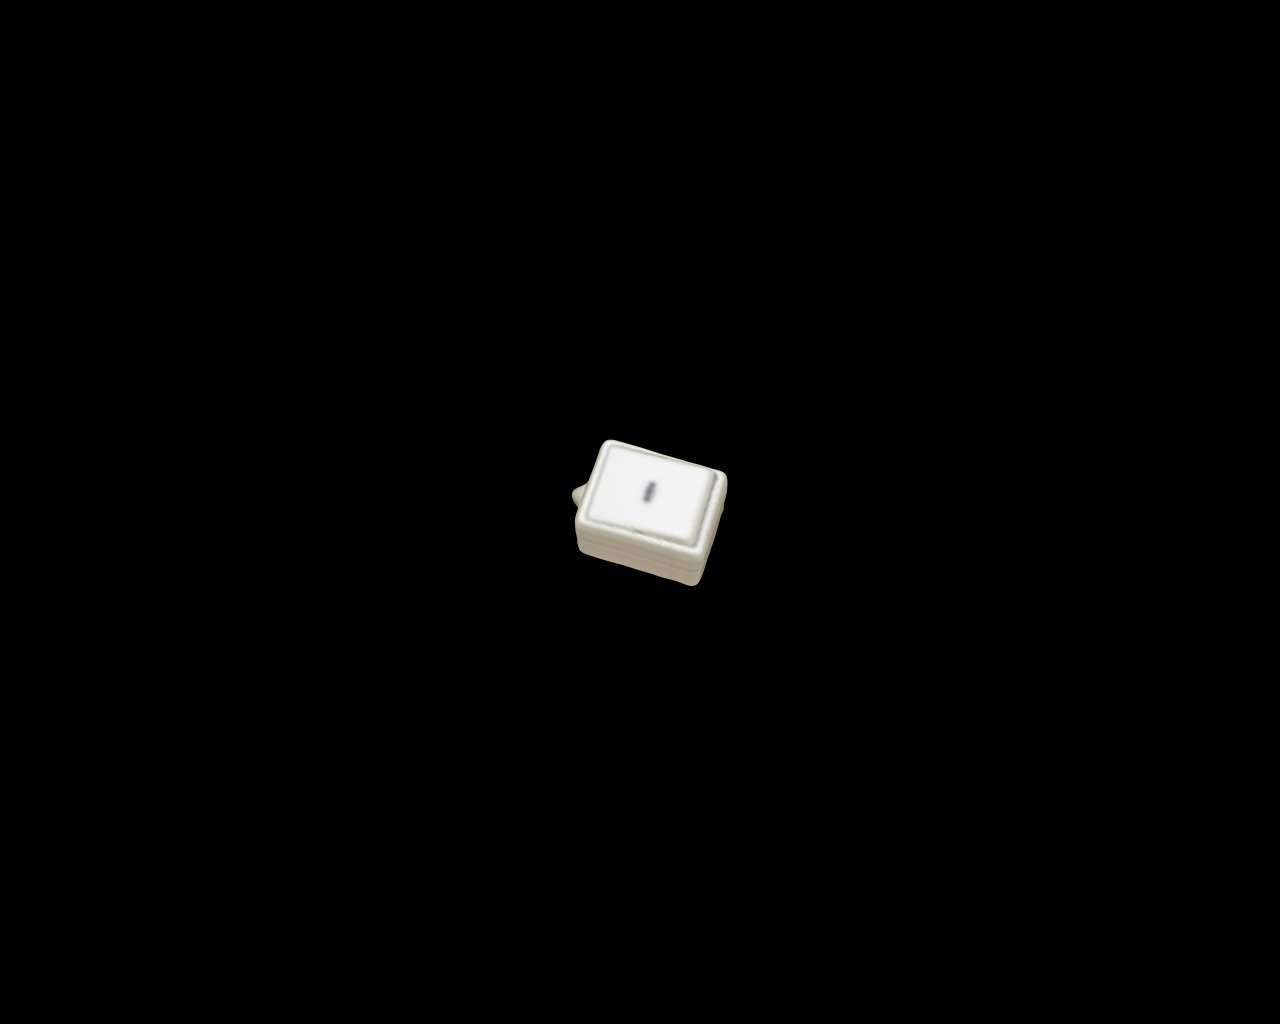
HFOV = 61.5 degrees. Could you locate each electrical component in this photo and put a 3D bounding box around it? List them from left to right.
[{"bbox_3d":[0.001,-0.003,0.650,0.096,0.062,0.061,17,-22,7],"label":"electrical component"}]
